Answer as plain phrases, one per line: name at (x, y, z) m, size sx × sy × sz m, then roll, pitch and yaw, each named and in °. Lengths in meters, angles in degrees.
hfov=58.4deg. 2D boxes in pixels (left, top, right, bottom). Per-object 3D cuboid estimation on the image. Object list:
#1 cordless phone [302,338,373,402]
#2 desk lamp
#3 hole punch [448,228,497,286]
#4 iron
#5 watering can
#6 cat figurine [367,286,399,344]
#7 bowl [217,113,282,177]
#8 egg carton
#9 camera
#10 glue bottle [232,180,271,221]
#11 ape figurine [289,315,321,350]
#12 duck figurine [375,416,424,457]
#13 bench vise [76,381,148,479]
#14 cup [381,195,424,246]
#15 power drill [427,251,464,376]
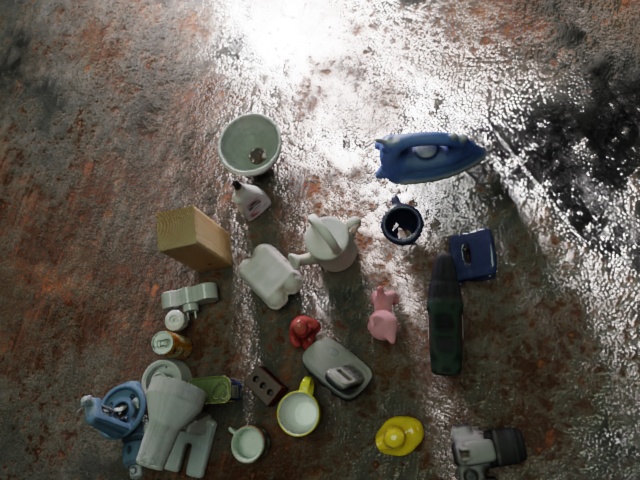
cordless phone at (0.025, 0.262, 1.175) m, size 0.147 × 0.185 × 0.094 m, roll 33°, pitch 83°, yaw 20°
desk lamp at (-0.297, 0.393, 1.193) m, size 0.117 × 0.214 × 0.203 m, roll 7°, pitch 76°, yaw 15°
hole punch at (0.324, 0.037, 1.225) m, size 0.101 × 0.091 × 0.108 m, roll -7°, pitch 72°, yaw 11°
iron at (0.246, -0.208, 1.288) m, size 0.258 × 0.142 × 0.118 m, roll -5°, pitch 73°, yaw 11°
watering can at (0.013, 0.006, 1.249) m, size 0.100 × 0.194 × 0.173 m, roll 31°, pitch 82°, yaw 19°
cat figurine at (0.133, 0.161, 1.217) m, size 0.067 × 0.118 × 0.128 m, roll -5°, pitch 73°, yaw 12°
bowl at (-0.165, -0.225, 1.422) m, size 0.167 × 0.075 × 0.167 m, roll -3°, pitch 73°, yaw 12°
egg carton at (-0.113, 0.082, 1.321) m, size 0.150 × 0.069 × 0.107 m, roll 42°, pitch 86°, yaw 20°
camera at (0.328, 0.422, 1.104) m, size 0.136 × 0.101 × 0.143 m, roll -12°, pitch 71°, yaw 9°
glue bottle at (-0.171, -0.102, 1.334) m, size 0.078 × 0.173 × 0.037 m, roll -44°, pitch 69°, yaw -3°
ape figurine at (-0.038, 0.197, 1.258) m, size 0.078 × 0.092 × 0.076 m, roll -24°, pitch 70°, yaw 5°
duck figurine at (0.158, 0.398, 1.158) m, size 0.104 × 0.086 × 0.077 m, roll -23°, pitch 70°, yaw 5°
bench vise at (-0.414, 0.394, 1.216) m, size 0.121 × 0.220 × 0.207 m, roll -40°, pitch 69°, yaw -1°
cup at (0.182, -0.035, 1.276) m, size 0.091 × 0.095 × 0.117 m, roll -17°, pitch 71°, yaw 8°
power drill at (0.249, 0.157, 1.144) m, size 0.075 × 0.209 × 0.229 m, roll -3°, pitch 73°, yaw 12°
